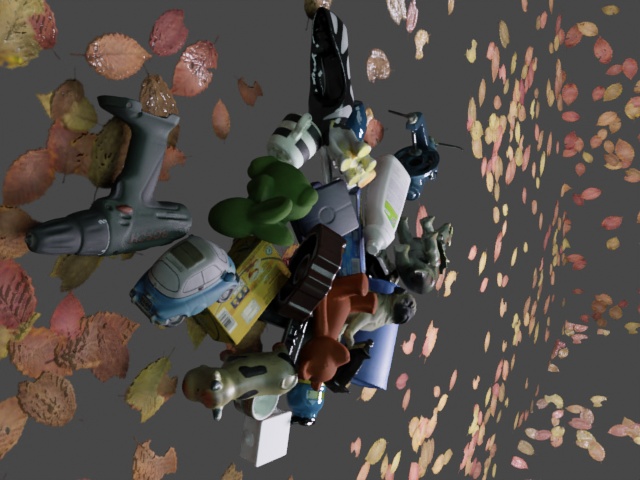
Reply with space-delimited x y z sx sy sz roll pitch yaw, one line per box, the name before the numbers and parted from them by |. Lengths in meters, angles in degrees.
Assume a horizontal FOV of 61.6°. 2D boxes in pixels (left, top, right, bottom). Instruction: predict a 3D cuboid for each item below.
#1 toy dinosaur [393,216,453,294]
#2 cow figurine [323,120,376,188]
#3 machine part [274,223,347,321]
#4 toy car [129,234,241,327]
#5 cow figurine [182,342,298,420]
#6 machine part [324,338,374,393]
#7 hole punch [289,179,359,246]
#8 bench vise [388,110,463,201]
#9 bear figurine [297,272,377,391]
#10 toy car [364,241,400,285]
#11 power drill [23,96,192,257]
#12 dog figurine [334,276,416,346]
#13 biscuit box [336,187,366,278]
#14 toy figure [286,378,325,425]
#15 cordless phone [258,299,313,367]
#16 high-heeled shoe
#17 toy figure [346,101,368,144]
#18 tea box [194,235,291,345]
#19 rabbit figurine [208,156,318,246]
toy dinosaur | 0.248 0.059 1.320 0.405 0.131 0.192 -58 132 -60
cow figurine | 0.054 -0.158 1.018 0.068 0.098 0.167 -38 160 2
machine part | -0.019 0.060 0.967 0.056 0.179 0.179 29 69 -14
toy car | -0.194 0.046 0.785 0.161 0.109 0.102 -30 152 -39
cow figurine | -0.133 0.236 0.904 0.195 0.127 0.085 -3 102 -20
machine part | 0.055 0.253 1.091 0.039 0.084 0.139 63 36 -18
hole punch | 0.004 -0.052 1.051 0.116 0.092 0.142 -34 114 -37
bench vise | 0.248 -0.225 1.335 0.223 0.129 0.240 -53 144 -29
bear figurine | 0.029 0.168 0.974 0.120 0.132 0.196 61 29 -50
toy car | 0.131 0.044 1.272 0.056 0.074 0.201 -57 138 -24
power drill | -0.262 -0.080 0.709 0.232 0.086 0.207 4 90 -55
dog figurine | 0.101 0.122 1.153 0.190 0.121 0.172 -24 104 -21
biscuit box | 0.062 -0.011 1.164 0.063 0.059 0.202 -61 148 -66
toy figure | -0.024 0.287 1.110 0.089 0.082 0.180 35 60 -72
cordless phone | -0.088 0.177 1.016 0.184 0.089 0.146 30 73 -40
high-heeled shoe | 0.007 -0.309 1.015 0.145 0.086 0.249 52 45 -55
toy figure | 0.077 -0.219 1.157 0.058 0.064 0.154 -95 179 -64
tea box | -0.136 0.081 0.912 0.169 0.068 0.098 -51 125 -35
rabbit figurine | -0.097 -0.046 0.902 0.170 0.159 0.121 -30 131 -30
